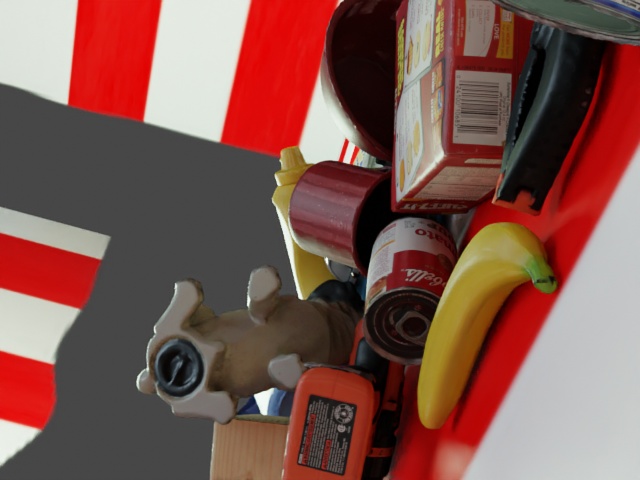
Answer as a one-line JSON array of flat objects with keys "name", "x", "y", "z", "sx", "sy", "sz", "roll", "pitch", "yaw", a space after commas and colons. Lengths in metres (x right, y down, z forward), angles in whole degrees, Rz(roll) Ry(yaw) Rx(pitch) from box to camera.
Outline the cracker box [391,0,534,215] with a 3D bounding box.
[{"name": "cracker box", "x": 0.100, "y": -0.114, "z": 0.741, "sx": 0.214, "sy": 0.072, "sz": 0.164, "roll": 122, "pitch": 151, "yaw": -81}]

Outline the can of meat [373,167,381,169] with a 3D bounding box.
[{"name": "can of meat", "x": 0.041, "y": -0.033, "z": 1.139, "sx": 0.057, "sy": 0.102, "sz": 0.084, "roll": 150, "pitch": 115, "yaw": -88}]

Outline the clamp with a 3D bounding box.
[{"name": "clamp", "x": 0.137, "y": -0.117, "z": 0.570, "sx": 0.164, "sy": 0.036, "sz": 0.210, "roll": 178, "pitch": 108, "yaw": -88}]

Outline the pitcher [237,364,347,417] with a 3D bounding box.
[{"name": "pitcher", "x": -0.015, "y": 0.163, "z": 1.108, "sx": 0.243, "sy": 0.145, "sz": 0.149, "roll": -139, "pitch": 58, "yaw": -84}]

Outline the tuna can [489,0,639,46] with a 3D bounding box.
[{"name": "tuna can", "x": 0.116, "y": -0.115, "z": 0.476, "sx": 0.086, "sy": 0.086, "sz": 0.034, "roll": -96, "pitch": 23, "yaw": -83}]

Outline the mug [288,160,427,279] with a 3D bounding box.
[{"name": "mug", "x": 0.036, "y": -0.027, "z": 0.887, "sx": 0.117, "sy": 0.082, "sz": 0.093, "roll": -43, "pitch": -49, "yaw": -30}]

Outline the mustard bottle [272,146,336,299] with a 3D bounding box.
[{"name": "mustard bottle", "x": -0.007, "y": 0.001, "z": 1.058, "sx": 0.096, "sy": 0.058, "sz": 0.191, "roll": -68, "pitch": -35, "yaw": -78}]

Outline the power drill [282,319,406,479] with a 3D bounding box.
[{"name": "power drill", "x": 0.022, "y": 0.155, "z": 0.816, "sx": 0.187, "sy": 0.057, "sz": 0.184, "roll": -4, "pitch": -78, "yaw": -78}]

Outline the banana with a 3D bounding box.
[{"name": "banana", "x": 0.091, "y": 0.044, "z": 0.632, "sx": 0.198, "sy": 0.037, "sz": 0.069, "roll": 109, "pitch": 175, "yaw": -56}]

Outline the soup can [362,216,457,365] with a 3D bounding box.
[{"name": "soup can", "x": 0.069, "y": 0.036, "z": 0.796, "sx": 0.102, "sy": 0.068, "sz": 0.069, "roll": -78, "pitch": 4, "yaw": -57}]

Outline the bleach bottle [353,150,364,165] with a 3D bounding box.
[{"name": "bleach bottle", "x": 0.081, "y": -0.113, "z": 1.432, "sx": 0.102, "sy": 0.068, "sz": 0.251, "roll": -80, "pitch": 8, "yaw": -48}]

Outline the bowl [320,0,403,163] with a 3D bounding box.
[{"name": "bowl", "x": 0.056, "y": -0.126, "z": 0.899, "sx": 0.055, "sy": 0.162, "sz": 0.162, "roll": -30, "pitch": 39, "yaw": 49}]

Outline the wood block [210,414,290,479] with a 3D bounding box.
[{"name": "wood block", "x": -0.039, "y": 0.256, "z": 0.903, "sx": 0.090, "sy": 0.091, "sz": 0.206, "roll": 17, "pitch": -104, "yaw": -65}]
